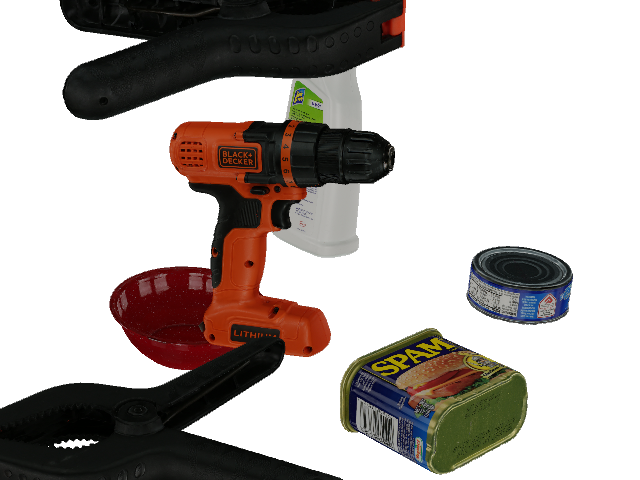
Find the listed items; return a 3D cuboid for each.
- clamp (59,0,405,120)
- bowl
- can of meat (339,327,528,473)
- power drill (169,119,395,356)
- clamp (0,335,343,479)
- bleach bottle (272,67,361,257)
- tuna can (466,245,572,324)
[{"bbox_3d":[-0.042,-0.093,0.496,0.171,0.039,0.120,-4,40,-1],"label":"clamp"},{"bbox_3d":[-0.138,0.087,1.109,0.162,0.055,0.162,5,26,-3],"label":"bowl"},{"bbox_3d":[0.078,0.108,0.723,0.101,0.057,0.084,-18,27,-38],"label":"can of meat"},{"bbox_3d":[-0.030,-0.004,0.858,0.185,0.188,0.057,5,15,21],"label":"power drill"},{"bbox_3d":[-0.097,0.103,0.592,0.210,0.036,0.164,-1,24,-9],"label":"clamp"},{"bbox_3d":[0.006,-0.116,1.131,0.067,0.251,0.103,-11,26,-43],"label":"bleach bottle"},{"bbox_3d":[0.167,0.036,0.894,0.086,0.034,0.086,3,23,-1],"label":"tuna can"}]
